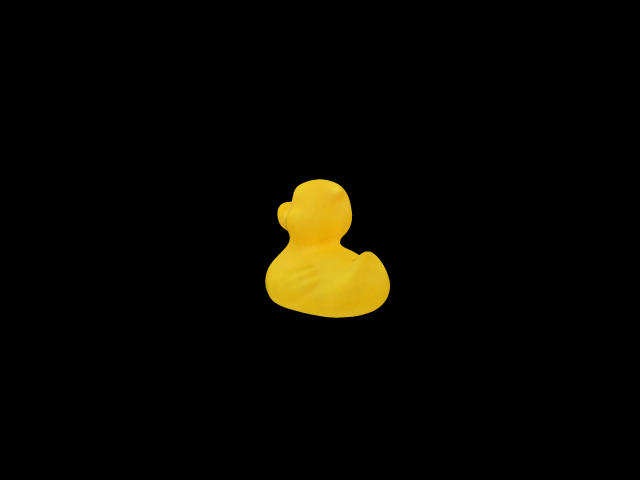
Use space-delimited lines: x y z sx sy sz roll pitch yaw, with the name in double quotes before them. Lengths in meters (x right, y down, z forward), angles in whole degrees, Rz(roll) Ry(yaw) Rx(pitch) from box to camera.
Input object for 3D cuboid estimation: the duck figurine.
"duck figurine" 0.004 0.001 0.400 0.078 0.086 0.104 -11 17 -38
